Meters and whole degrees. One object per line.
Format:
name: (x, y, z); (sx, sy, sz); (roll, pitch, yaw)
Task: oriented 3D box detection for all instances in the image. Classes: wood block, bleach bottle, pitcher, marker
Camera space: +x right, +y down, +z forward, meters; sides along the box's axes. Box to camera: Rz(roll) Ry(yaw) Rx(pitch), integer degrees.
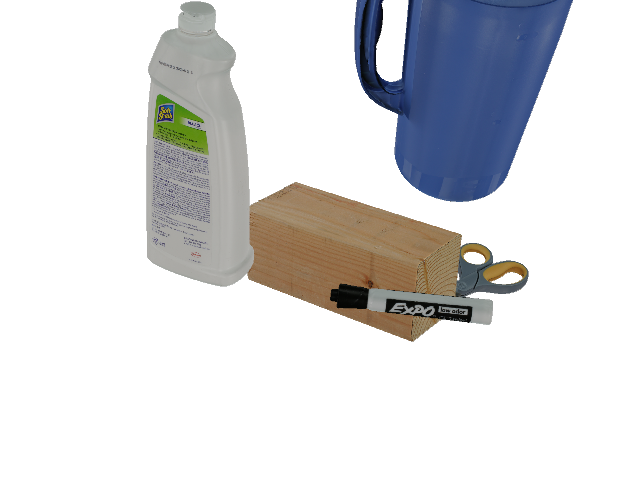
wood block: (0.031, 0.018, 1.109); (0.206, 0.091, 0.090); (19, 31, 30)
bleach bottle: (-0.105, -0.085, 0.948); (0.103, 0.251, 0.068); (17, 34, 16)
pitcher: (0.118, -0.147, 0.901); (0.149, 0.243, 0.144); (30, 54, 19)
marker: (0.068, 0.047, 0.799); (0.121, 0.020, 0.020); (6, 0, 3)

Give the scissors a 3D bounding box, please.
scissors: (0.153, 0.044, 1.226); (0.201, 0.016, 0.096); (-10, 40, -33)
